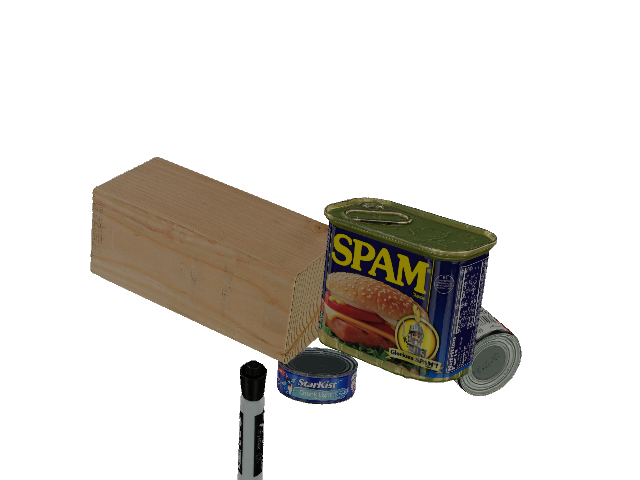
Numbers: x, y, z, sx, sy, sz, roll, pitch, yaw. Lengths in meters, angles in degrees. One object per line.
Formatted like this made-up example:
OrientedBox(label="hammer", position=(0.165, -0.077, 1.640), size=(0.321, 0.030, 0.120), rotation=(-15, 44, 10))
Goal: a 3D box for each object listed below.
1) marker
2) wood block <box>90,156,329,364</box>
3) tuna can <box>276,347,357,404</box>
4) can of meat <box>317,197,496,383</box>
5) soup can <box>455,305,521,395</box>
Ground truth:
OrientedBox(label="marker", position=(-0.050, 0.134, 0.769), size=(0.020, 0.121, 0.020), rotation=(3, 37, -2))
OrientedBox(label="wood block", position=(-0.089, 0.012, 0.917), size=(0.206, 0.090, 0.090), rotation=(22, 32, 23))
OrientedBox(label="tuna can", position=(-0.004, 0.144, 1.140), size=(0.086, 0.034, 0.086), rotation=(4, 13, -1))
OrientedBox(label="can of meat", position=(0.047, 0.029, 0.633), size=(0.102, 0.084, 0.057), rotation=(19, 23, 36))
OrientedBox(label="soup can", position=(0.128, 0.087, 0.974), size=(0.068, 0.068, 0.102), rotation=(0, 25, -28))
